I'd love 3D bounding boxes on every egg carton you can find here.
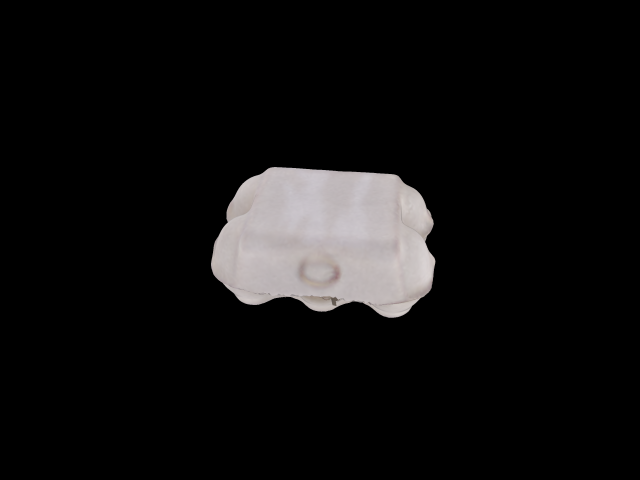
[{"bbox_3d":[0.004,0.001,0.400,0.150,0.069,0.107,4,39,5],"label":"egg carton"}]
